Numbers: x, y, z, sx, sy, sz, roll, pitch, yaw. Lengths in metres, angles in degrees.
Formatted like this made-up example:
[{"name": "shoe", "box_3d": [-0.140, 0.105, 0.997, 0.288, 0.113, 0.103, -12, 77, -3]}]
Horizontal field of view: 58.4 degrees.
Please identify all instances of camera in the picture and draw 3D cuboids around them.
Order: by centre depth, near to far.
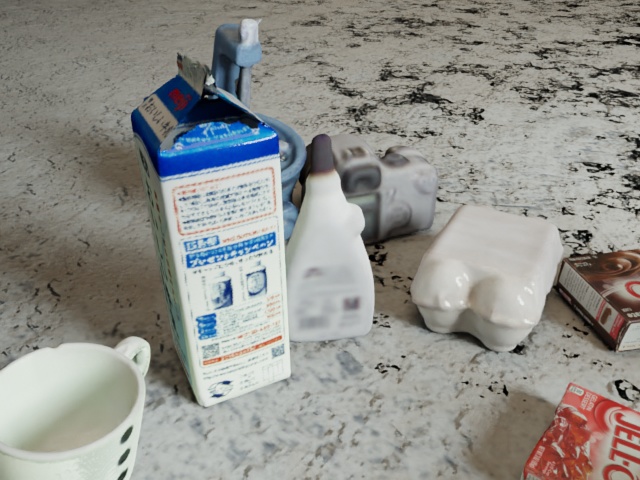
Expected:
[{"name": "camera", "box_3d": [0.037, -0.070, 0.621, 0.143, 0.101, 0.136, -11, 33, -16]}]

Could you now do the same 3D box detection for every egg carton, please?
[{"name": "egg carton", "box_3d": [0.145, 0.026, 0.495, 0.107, 0.069, 0.150, 15, 35, 24]}]

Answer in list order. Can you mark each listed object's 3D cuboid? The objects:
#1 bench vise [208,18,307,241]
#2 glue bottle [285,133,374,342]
[{"name": "bench vise", "box_3d": [-0.104, -0.120, 0.591, 0.206, 0.220, 0.122, 21, 38, 31]}, {"name": "glue bottle", "box_3d": [0.004, 0.002, 0.438, 0.078, 0.173, 0.037, -4, 32, -5]}]
